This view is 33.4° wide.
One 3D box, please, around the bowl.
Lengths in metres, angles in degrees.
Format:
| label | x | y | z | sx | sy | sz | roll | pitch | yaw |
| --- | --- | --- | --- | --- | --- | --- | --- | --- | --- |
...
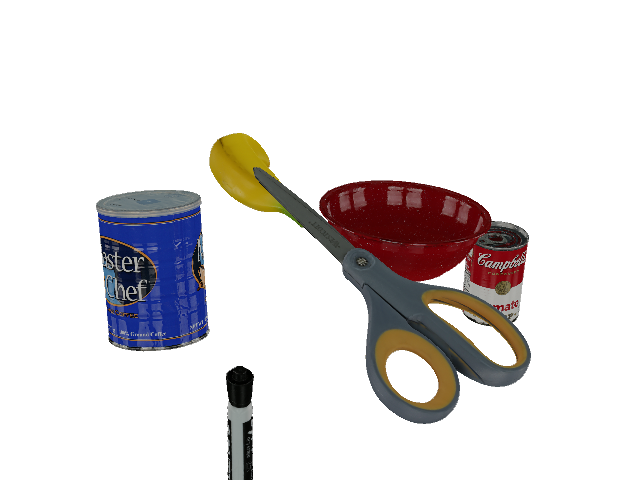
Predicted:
| label | x | y | z | sx | sy | sz | roll | pitch | yaw |
| --- | --- | --- | --- | --- | --- | --- | --- | --- | --- |
| bowl | 0.077 | -0.005 | 1.004 | 0.162 | 0.055 | 0.162 | 4 | 23 | -2 |

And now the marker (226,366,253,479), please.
| label | x | y | z | sx | sy | sz | roll | pitch | yaw |
| --- | --- | --- | --- | --- | --- | --- | --- | --- | --- |
| marker | -0.057 | 0.137 | 0.754 | 0.020 | 0.121 | 0.020 | 2 | 35 | -2 |

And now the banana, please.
| label | x | y | z | sx | sy | sz | roll | pitch | yaw |
| --- | --- | --- | --- | --- | --- | --- | --- | --- | --- |
| banana | -0.057 | -0.053 | 0.832 | 0.069 | 0.037 | 0.198 | 43 | 5 | -20 |

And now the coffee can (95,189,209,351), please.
| label | x | y | z | sx | sy | sz | roll | pitch | yaw |
| --- | --- | --- | --- | --- | --- | --- | --- | --- | --- |
| coffee can | -0.166 | 0.028 | 1.065 | 0.103 | 0.140 | 0.103 | -2 | 14 | 0 |

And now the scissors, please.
| label | x | y | z | sx | sy | sz | roll | pitch | yaw |
| --- | --- | --- | --- | --- | --- | --- | --- | --- | --- |
| scissors | 0.018 | 0.030 | 0.588 | 0.202 | 0.016 | 0.096 | 30 | 52 | 18 |

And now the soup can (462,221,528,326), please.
| label | x | y | z | sx | sy | sz | roll | pitch | yaw |
| --- | --- | --- | --- | --- | --- | --- | --- | --- | --- |
| soup can | 0.198 | 0.038 | 1.216 | 0.068 | 0.102 | 0.068 | 1 | 27 | -1 |
